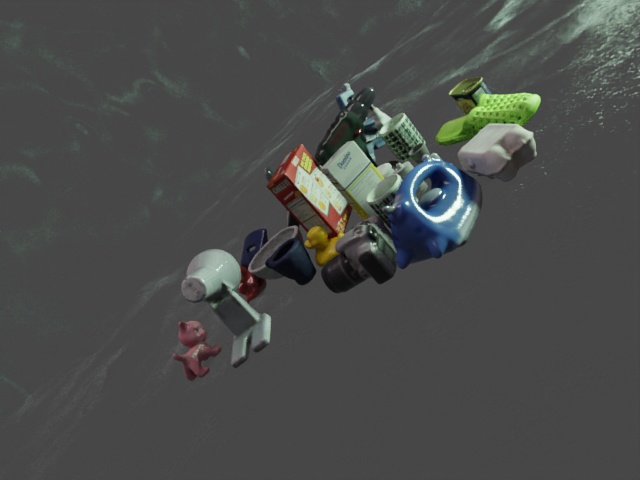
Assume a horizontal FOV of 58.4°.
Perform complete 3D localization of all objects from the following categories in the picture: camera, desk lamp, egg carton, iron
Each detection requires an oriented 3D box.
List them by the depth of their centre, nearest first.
[{"bbox_3d":[0.194,-0.075,1.000,0.118,0.142,0.259,-22,27,47],"label":"iron"},{"bbox_3d":[0.321,-0.160,1.052,0.107,0.069,0.150,-43,18,-3],"label":"egg carton"},{"bbox_3d":[0.067,0.030,1.093,0.136,0.101,0.143,-34,20,23],"label":"camera"},{"bbox_3d":[-0.208,0.133,1.243,0.118,0.214,0.203,-39,18,9],"label":"desk lamp"}]

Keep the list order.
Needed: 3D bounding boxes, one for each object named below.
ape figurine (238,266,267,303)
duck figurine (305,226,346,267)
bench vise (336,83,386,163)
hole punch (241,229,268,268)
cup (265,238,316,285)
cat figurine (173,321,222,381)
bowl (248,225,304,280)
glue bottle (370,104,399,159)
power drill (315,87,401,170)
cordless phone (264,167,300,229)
[{"bbox_3d":[-0.186,0.104,1.462,0.076,0.092,0.077,-48,19,-17],"label":"ape figurine"},{"bbox_3d":[0.012,0.005,1.290,0.104,0.086,0.077,-29,22,36],"label":"duck figurine"},{"bbox_3d":[0.106,-0.326,1.639,0.121,0.220,0.208,-18,30,51],"label":"bench vise"},{"bbox_3d":[-0.175,0.033,1.608,0.108,0.091,0.101,-23,26,46],"label":"hole punch"},{"bbox_3d":[-0.064,0.061,1.303,0.117,0.095,0.092,-26,24,40],"label":"cup"},{"bbox_3d":[-0.298,0.244,1.332,0.067,0.118,0.128,-29,22,34],"label":"cat figurine"},{"bbox_3d":[-0.096,0.045,1.441,0.167,0.075,0.167,-37,18,15],"label":"bowl"},{"bbox_3d":[0.175,-0.297,1.504,0.037,0.173,0.078,-27,23,38],"label":"glue bottle"},{"bbox_3d":[0.107,-0.241,1.459,0.230,0.209,0.075,-44,18,-6],"label":"power drill"},{"bbox_3d":[-0.108,-0.124,1.678,0.094,0.185,0.147,-39,18,9],"label":"cordless phone"}]
